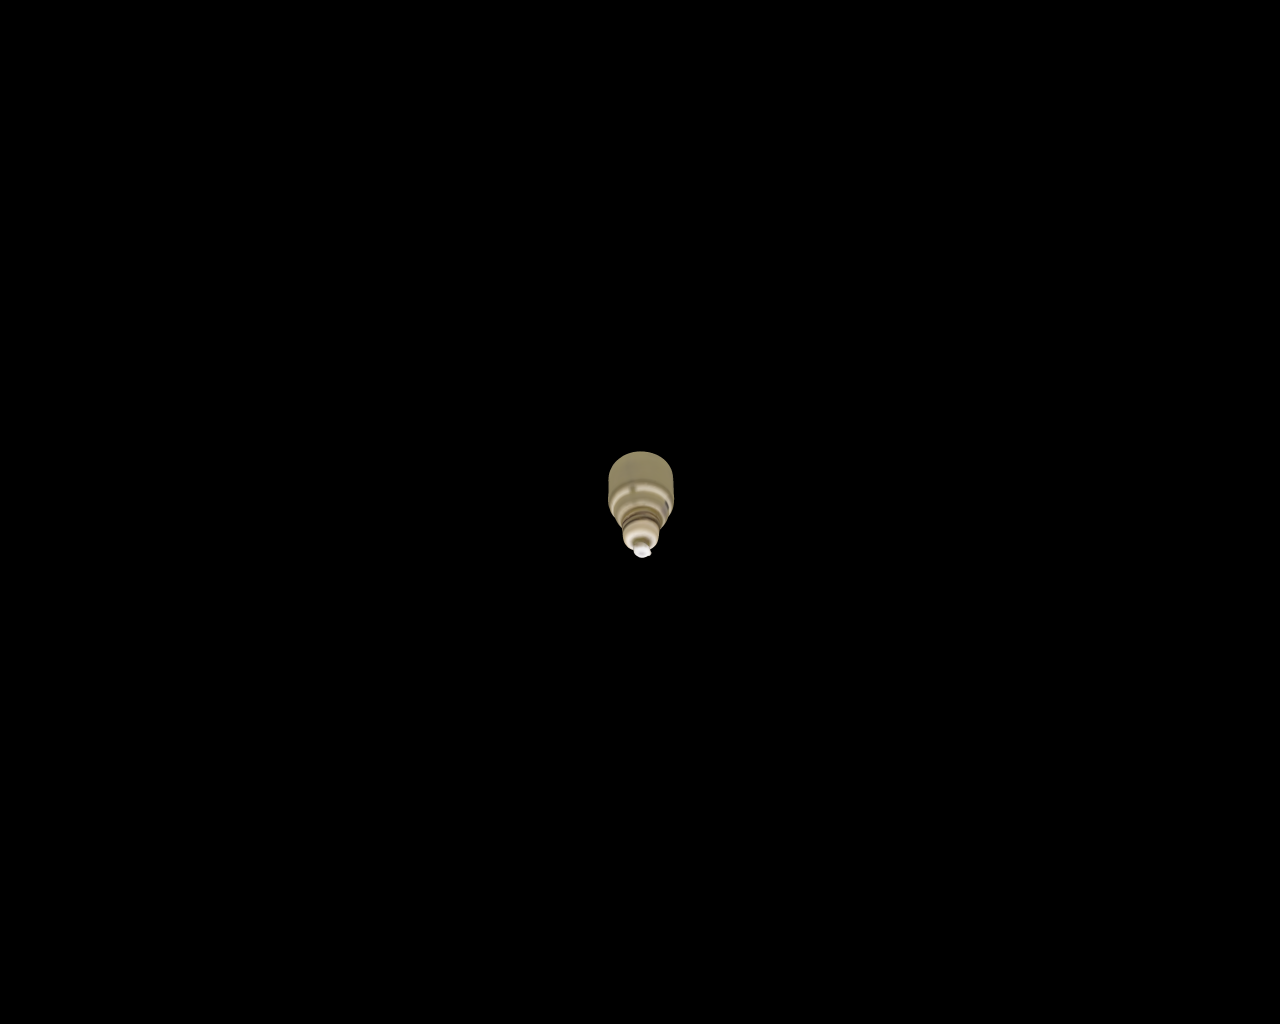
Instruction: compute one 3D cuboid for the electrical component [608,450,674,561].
[{"bbox_3d":[0.001,-0.003,0.650,0.040,0.040,0.078,0,43,0],"label":"electrical component"}]
